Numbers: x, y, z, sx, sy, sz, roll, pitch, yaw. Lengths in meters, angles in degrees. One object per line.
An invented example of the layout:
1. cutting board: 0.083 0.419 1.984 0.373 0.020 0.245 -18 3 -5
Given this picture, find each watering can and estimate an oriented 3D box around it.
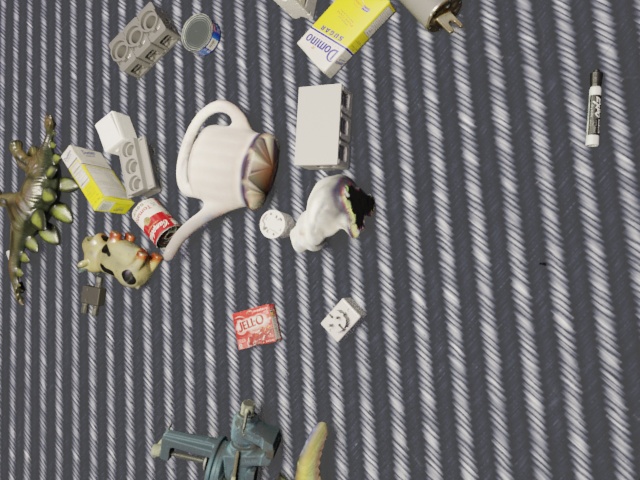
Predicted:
1. watering can: -0.202 -0.109 1.039 0.225 0.103 0.348 12 89 25

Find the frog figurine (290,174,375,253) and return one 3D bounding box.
1. frog figurine: 0.003 -0.047 0.938 0.158 0.121 0.141 -15 47 32

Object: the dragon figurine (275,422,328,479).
1. dragon figurine: -0.008 0.547 0.908 0.243 0.123 0.407 32 101 6
